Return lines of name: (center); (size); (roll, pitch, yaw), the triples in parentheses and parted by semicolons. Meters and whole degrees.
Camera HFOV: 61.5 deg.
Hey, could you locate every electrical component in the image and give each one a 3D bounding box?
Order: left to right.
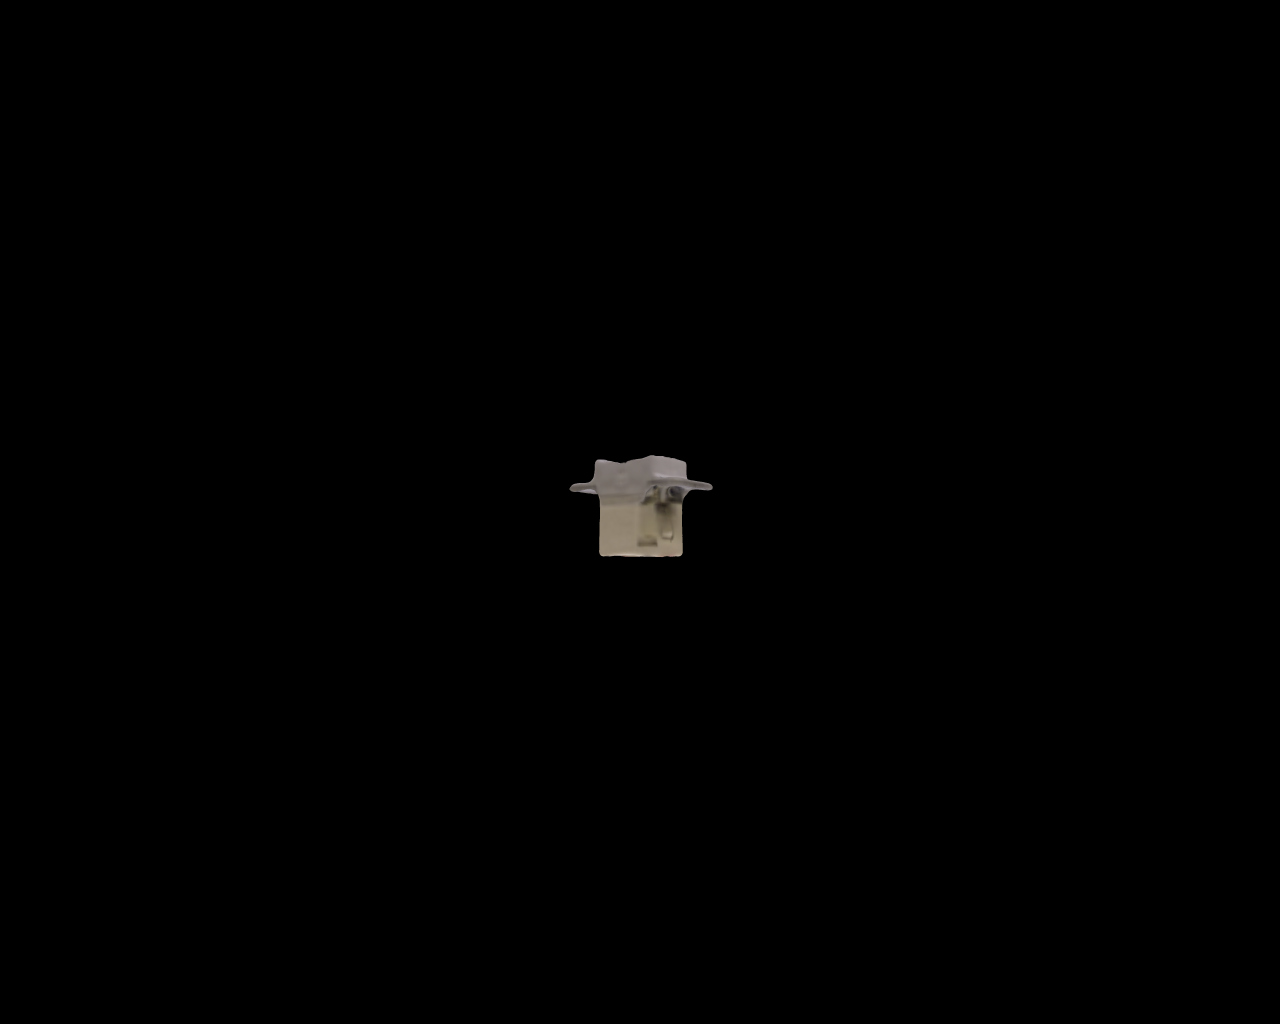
electrical component: (0.001, -0.003, 0.650); (0.081, 0.063, 0.042); (-3, -5, 37)
